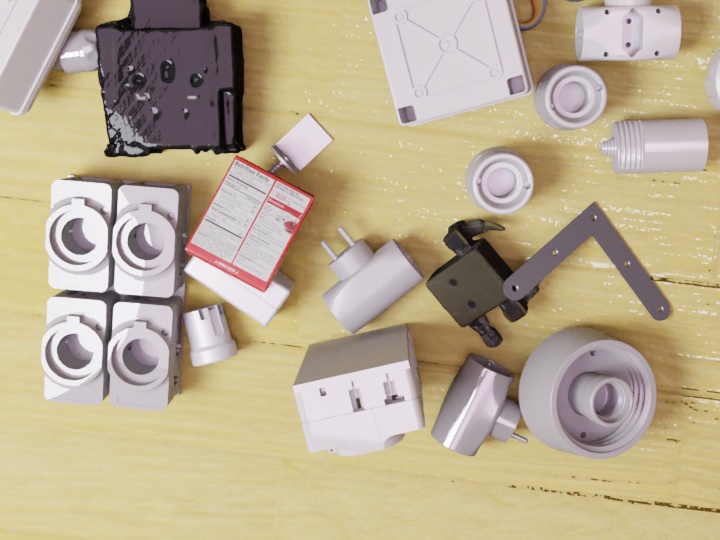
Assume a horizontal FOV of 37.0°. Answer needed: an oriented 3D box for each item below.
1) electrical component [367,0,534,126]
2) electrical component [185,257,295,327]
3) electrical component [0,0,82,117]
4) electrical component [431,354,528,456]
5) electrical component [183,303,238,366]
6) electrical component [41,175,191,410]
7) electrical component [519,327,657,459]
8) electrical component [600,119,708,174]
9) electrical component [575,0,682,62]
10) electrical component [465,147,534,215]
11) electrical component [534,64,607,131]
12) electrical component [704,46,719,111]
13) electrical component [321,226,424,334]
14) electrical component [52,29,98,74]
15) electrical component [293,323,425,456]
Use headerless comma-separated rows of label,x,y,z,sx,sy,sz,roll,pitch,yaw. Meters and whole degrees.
electrical component,0.073,-0.179,0.859,0.109,0.056,0.108,-13,97,14
electrical component,-0.090,-0.009,0.904,0.083,0.047,0.075,35,98,-4
electrical component,-0.296,-0.197,0.860,0.109,0.056,0.108,33,99,18
electrical component,0.112,0.123,0.921,0.079,0.043,0.077,25,99,-3
electrical component,-0.129,0.055,0.920,0.040,0.040,0.046,-14,93,4
electrical component,-0.205,0.019,0.906,0.105,0.060,0.186,5,99,1
electrical component,0.194,0.104,0.891,0.108,0.060,0.108,-1,94,-18
electrical component,0.239,-0.101,0.882,0.081,0.043,0.043,-1,99,2
electrical component,0.215,-0.209,0.865,0.077,0.043,0.079,-1,102,2
electrical component,0.116,-0.073,0.888,0.055,0.047,0.055,0,99,2
electrical component,0.172,-0.141,0.876,0.055,0.047,0.055,0,99,2
electrical component,0.322,-0.155,0.867,0.080,0.051,0.080,0,99,2
electrical component,0.000,0.000,0.904,0.077,0.044,0.079,-39,96,7
electrical component,-0.243,-0.179,0.889,0.061,0.035,0.035,-6,99,5
electrical component,0.002,0.095,0.866,0.089,0.150,0.061,-13,97,4
